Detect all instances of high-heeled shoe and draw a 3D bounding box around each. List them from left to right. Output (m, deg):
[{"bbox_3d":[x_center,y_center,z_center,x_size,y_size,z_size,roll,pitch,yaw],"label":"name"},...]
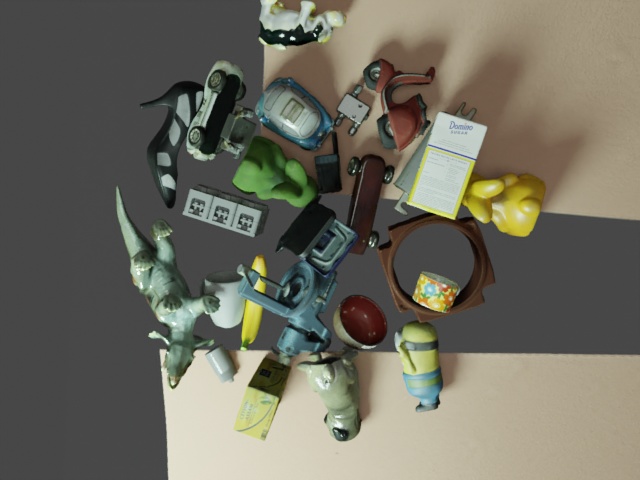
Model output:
[{"bbox_3d":[-0.282,-0.197,1.110,0.145,0.086,0.248,-16,115,-23],"label":"high-heeled shoe"}]

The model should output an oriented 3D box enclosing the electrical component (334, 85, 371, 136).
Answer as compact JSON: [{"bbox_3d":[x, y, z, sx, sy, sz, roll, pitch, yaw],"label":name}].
[{"bbox_3d":[0.070,-0.261,1.077,0.063,0.021,0.094,31,97,2],"label":"electrical component"}]

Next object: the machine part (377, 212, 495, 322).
[{"bbox_3d":[0.227,0.048,1.062,0.201,0.087,0.201,-18,95,7],"label":"machine part"}]

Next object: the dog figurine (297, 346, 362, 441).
[{"bbox_3d":[0.038,0.322,1.070,0.121,0.172,0.190,-13,87,17],"label":"dog figurine"}]

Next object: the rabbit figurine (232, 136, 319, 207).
[{"bbox_3d":[-0.072,-0.125,1.054,0.170,0.159,0.121,25,88,-13],"label":"rabbit figurine"}]

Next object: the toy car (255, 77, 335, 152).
[{"bbox_3d":[-0.054,-0.246,1.051,0.162,0.103,0.109,39,99,3],"label":"toy car"}]

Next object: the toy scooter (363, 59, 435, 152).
[{"bbox_3d":[0.167,-0.270,1.043,0.135,0.075,0.183,-14,90,5],"label":"toy scooter"}]

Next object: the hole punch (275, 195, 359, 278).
[{"bbox_3d":[-0.002,-0.003,1.027,0.092,0.116,0.142,37,89,-33],"label":"hole punch"}]

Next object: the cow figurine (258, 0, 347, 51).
[{"bbox_3d":[-0.036,-0.414,1.049,0.167,0.068,0.098,13,102,7],"label":"cow figurine"}]

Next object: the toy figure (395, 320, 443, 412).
[{"bbox_3d":[0.207,0.252,1.088,0.089,0.082,0.180,-16,90,-3],"label":"toy figure"}]

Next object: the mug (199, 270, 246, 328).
[{"bbox_3d":[-0.205,0.124,1.118,0.110,0.081,0.107,4,104,23],"label":"mug"}]

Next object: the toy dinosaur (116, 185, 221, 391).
[{"bbox_3d":[-0.325,0.095,1.101,0.405,0.131,0.192,61,141,14],"label":"toy dinosaur"}]

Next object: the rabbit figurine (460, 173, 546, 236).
[{"bbox_3d":[0.328,-0.075,1.021,0.173,0.162,0.121,23,110,20],"label":"rabbit figurine"}]

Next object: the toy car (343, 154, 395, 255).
[{"bbox_3d":[0.087,-0.071,1.080,0.089,0.053,0.202,9,99,-16],"label":"toy car"}]

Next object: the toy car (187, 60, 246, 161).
[{"bbox_3d":[-0.209,-0.256,1.076,0.056,0.073,0.201,28,99,34],"label":"toy car"}]

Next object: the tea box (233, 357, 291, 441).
[{"bbox_3d":[-0.112,0.314,1.079,0.068,0.169,0.098,19,96,2],"label":"tea box"}]

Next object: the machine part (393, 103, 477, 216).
[{"bbox_3d":[0.220,-0.158,1.046,0.079,0.079,0.243,34,99,1],"label":"machine part"}]

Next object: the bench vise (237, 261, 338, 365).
[{"bbox_3d":[-0.072,0.125,1.061,0.240,0.129,0.223,31,91,-31],"label":"bench vise"}]

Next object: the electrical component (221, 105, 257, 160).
[{"bbox_3d":[-0.162,-0.215,1.072,0.045,0.078,0.102,29,94,37],"label":"electrical component"}]

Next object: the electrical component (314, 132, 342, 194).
[{"bbox_3d":[0.016,-0.152,1.067,0.048,0.075,0.119,-7,99,6],"label":"electrical component"}]
